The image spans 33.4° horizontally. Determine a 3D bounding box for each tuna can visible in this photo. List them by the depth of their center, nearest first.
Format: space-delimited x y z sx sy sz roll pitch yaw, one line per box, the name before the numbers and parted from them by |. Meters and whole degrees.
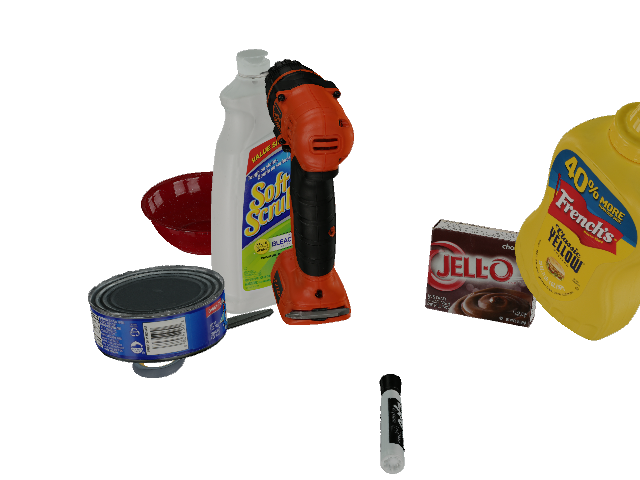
tuna can | -0.102 0.046 0.674 0.086 0.034 0.086 -4 18 1

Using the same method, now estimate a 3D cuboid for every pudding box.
pudding box | 0.167 0.032 1.093 0.114 0.090 0.039 9 23 17

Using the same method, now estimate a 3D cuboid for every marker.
marker | 0.058 0.146 0.874 0.020 0.020 0.121 0 26 3

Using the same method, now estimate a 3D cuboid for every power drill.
power drill | -0.014 -0.041 0.852 0.057 0.188 0.184 -5 24 -8

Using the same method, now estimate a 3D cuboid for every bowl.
bowl | -0.141 -0.027 1.330 0.162 0.055 0.162 1 29 0

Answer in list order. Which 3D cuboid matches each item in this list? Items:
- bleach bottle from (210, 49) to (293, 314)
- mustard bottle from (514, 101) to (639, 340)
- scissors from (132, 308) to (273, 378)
bleach bottle | -0.066 -0.059 1.039 0.102 0.251 0.068 -16 29 -26
mustard bottle | 0.185 -0.022 0.684 0.058 0.096 0.192 -21 -31 -21
scissors | -0.129 0.109 1.149 0.201 0.016 0.096 -5 29 -23
